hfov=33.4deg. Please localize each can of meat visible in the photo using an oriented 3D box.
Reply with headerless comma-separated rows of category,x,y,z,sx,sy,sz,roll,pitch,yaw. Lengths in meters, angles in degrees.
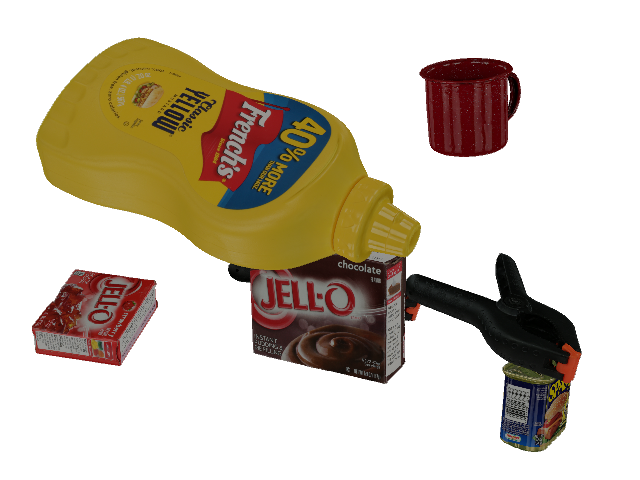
can of meat,0.235,0.173,1.162,0.058,0.084,0.101,11,16,30

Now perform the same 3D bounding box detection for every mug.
mug,0.160,-0.139,1.096,0.117,0.081,0.093,-21,27,-31

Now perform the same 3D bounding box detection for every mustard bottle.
mustard bottle,-0.039,-0.036,0.533,0.192,0.058,0.096,24,53,18

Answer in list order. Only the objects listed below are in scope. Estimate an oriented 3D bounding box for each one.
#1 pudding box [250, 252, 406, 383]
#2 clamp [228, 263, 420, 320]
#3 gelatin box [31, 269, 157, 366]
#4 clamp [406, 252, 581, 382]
pudding box,0.005,0.044,0.757,0.114,0.090,0.039,9,22,27
clamp,0.010,0.039,1.197,0.210,0.036,0.164,28,35,19
gelatin box,-0.182,0.061,0.869,0.073,0.030,0.089,8,33,11
clamp,0.170,0.062,0.938,0.120,0.039,0.172,-24,43,-32
